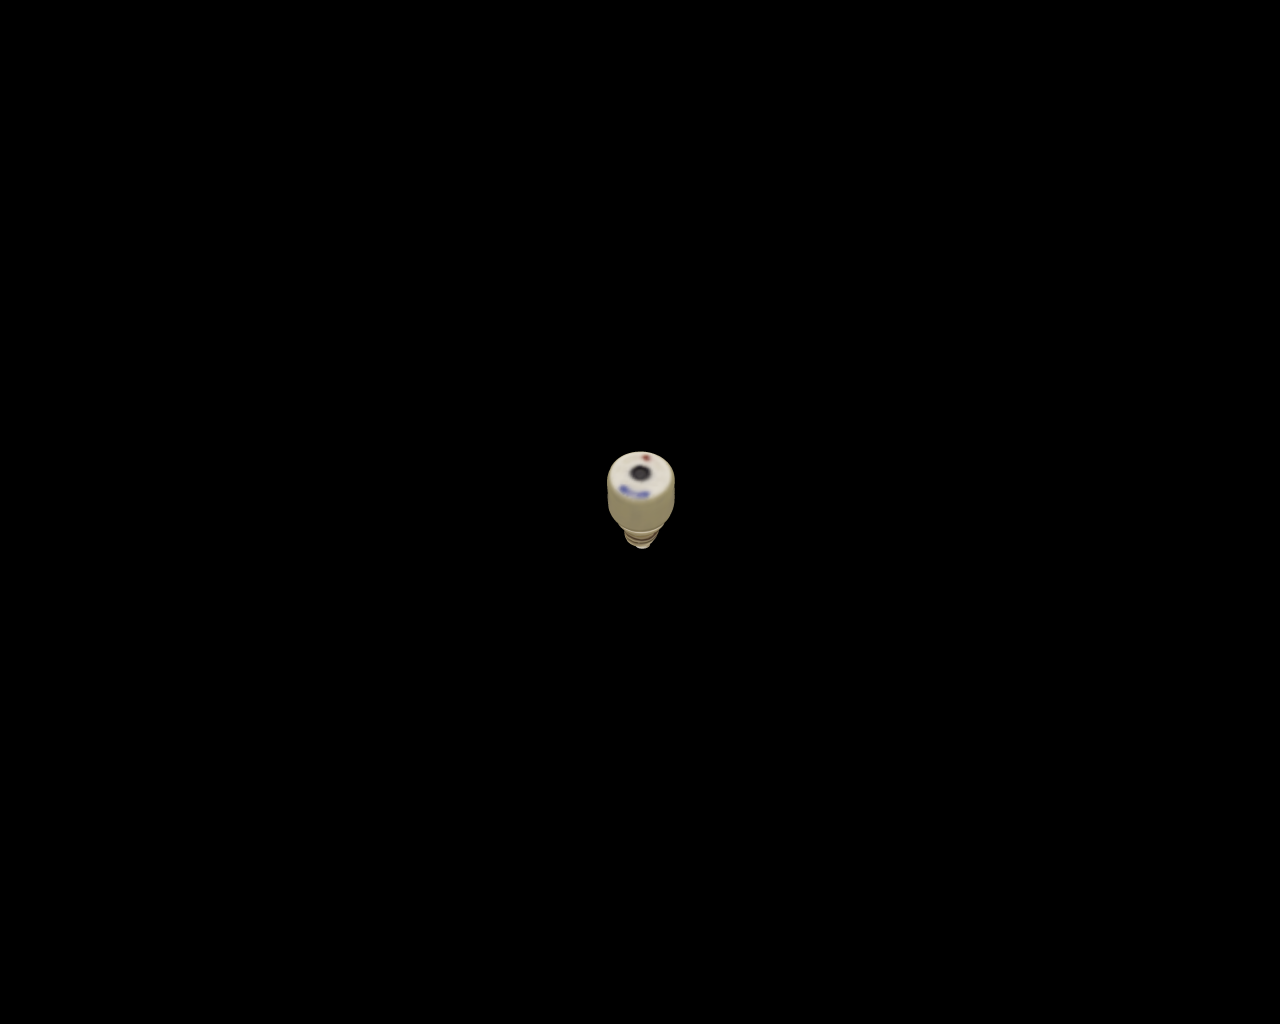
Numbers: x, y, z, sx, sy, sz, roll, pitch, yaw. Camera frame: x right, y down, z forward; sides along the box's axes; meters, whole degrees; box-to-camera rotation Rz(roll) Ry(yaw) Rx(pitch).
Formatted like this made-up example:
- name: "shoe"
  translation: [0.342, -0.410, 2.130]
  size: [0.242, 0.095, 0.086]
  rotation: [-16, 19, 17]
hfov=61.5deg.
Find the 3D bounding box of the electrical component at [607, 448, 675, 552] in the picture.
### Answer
- name: "electrical component"
  translation: [0.001, -0.003, 0.650]
  size: [0.040, 0.040, 0.078]
  rotation: [0, -37, 0]
